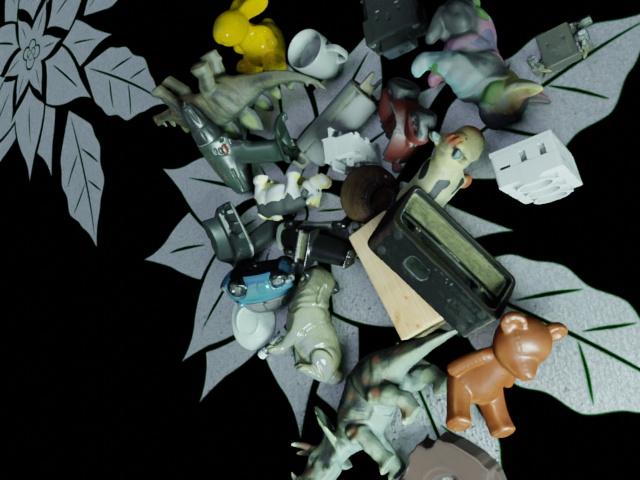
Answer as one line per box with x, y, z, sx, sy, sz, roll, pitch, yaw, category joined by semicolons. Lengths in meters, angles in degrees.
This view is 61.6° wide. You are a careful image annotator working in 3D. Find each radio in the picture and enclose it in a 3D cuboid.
0.190;0.033;0.842;0.229;0.131;0.073;43;130;2;radio

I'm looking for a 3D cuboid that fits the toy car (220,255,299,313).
-0.118;0.099;1.126;0.162;0.109;0.102;-9;115;11;toy car

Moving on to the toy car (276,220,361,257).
-0.002;-0.003;1.080;0.202;0.056;0.073;2;92;32;toy car

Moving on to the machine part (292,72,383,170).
0.034;-0.230;1.066;0.243;0.079;0.079;-46;62;22;machine part

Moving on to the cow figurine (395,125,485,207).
0.200;-0.110;0.907;0.086;0.127;0.195;49;115;25;cow figurine

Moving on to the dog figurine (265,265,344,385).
0.006;0.161;1.042;0.172;0.121;0.190;31;86;0;dog figurine

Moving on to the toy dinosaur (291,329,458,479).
0.095;0.282;0.953;0.192;0.131;0.404;31;97;33;toy dinosaur

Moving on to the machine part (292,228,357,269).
0.007;0.021;1.020;0.139;0.039;0.084;10;89;34;machine part

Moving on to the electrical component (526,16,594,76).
0.381;-0.303;0.850;0.102;0.045;0.078;-15;78;33;electrical component

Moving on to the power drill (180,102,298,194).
-0.162;-0.207;1.137;0.207;0.231;0.086;-12;36;17;power drill

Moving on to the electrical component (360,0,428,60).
0.142;-0.415;1.022;0.115;0.058;0.134;-18;74;34;electrical component

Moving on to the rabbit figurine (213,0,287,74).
-0.154;-0.448;1.163;0.122;0.173;0.162;18;100;39;rabbit figurine

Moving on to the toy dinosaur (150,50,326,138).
-0.209;-0.308;1.177;0.472;0.198;0.105;-10;39;37;toy dinosaur

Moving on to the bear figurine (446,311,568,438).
0.278;0.199;0.802;0.195;0.120;0.132;128;151;-46;bear figurine

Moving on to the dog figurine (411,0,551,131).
0.280;-0.288;0.887;0.219;0.108;0.191;28;99;29;dog figurine

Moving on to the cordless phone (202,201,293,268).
-0.156;-0.037;1.190;0.184;0.088;0.147;-35;66;15;cordless phone

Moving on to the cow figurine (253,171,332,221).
-0.056;-0.090;1.111;0.168;0.068;0.098;-3;81;25;cow figurine

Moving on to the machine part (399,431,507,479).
0.216;0.412;0.884;0.180;0.056;0.179;-4;82;33;machine part

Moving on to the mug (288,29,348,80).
0.008;-0.367;1.080;0.110;0.107;0.080;-4;83;32;mug

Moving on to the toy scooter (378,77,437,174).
0.147;-0.202;0.973;0.184;0.075;0.135;-106;26;-48;toy scooter
